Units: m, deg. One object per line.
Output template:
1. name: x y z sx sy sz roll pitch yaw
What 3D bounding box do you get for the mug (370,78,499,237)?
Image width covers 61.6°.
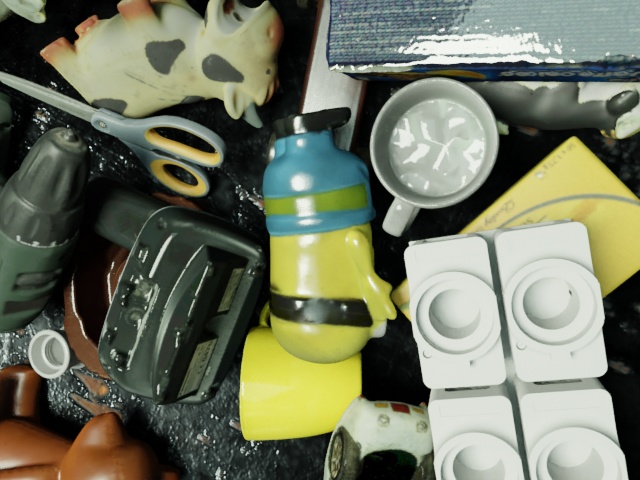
1. mug: 0.082 -0.054 0.392 0.081 0.107 0.109 22 102 14

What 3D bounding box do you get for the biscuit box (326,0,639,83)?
1. biscuit box: 0.108 -0.134 0.340 0.203 0.059 0.062 8 101 23

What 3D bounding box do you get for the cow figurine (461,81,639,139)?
1. cow figurine: 0.176 -0.110 0.383 0.167 0.068 0.098 26 105 17

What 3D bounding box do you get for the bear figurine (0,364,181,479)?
1. bear figurine: -0.233 0.184 0.484 0.196 0.120 0.132 -4 87 14

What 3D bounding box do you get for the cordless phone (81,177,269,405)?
1. cordless phone: -0.144 0.033 0.427 0.184 0.088 0.146 25 97 24

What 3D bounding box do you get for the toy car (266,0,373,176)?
1. toy car: 0.014 -0.128 0.434 0.089 0.053 0.202 11 99 2

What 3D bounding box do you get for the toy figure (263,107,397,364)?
1. toy figure: -0.002 -0.002 0.389 0.089 0.082 0.180 -11 99 2

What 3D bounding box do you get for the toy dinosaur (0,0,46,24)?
1. toy dinosaur: -0.220 -0.240 0.395 0.405 0.192 0.131 5 138 29

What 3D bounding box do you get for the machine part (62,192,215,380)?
1. machine part: -0.149 0.042 0.487 0.180 0.056 0.179 0 91 15

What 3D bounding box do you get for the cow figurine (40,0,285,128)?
1. cow figurine: -0.116 -0.146 0.447 0.195 0.085 0.127 -11 131 28

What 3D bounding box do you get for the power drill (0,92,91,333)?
1. power drill: -0.271 -0.047 0.466 0.207 0.086 0.232 45 123 22

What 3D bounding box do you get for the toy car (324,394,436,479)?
1. toy car: 0.032 0.205 0.418 0.073 0.056 0.201 10 117 -9

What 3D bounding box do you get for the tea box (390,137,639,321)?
1. tea box: 0.147 0.019 0.396 0.169 0.068 0.098 -45 81 12
